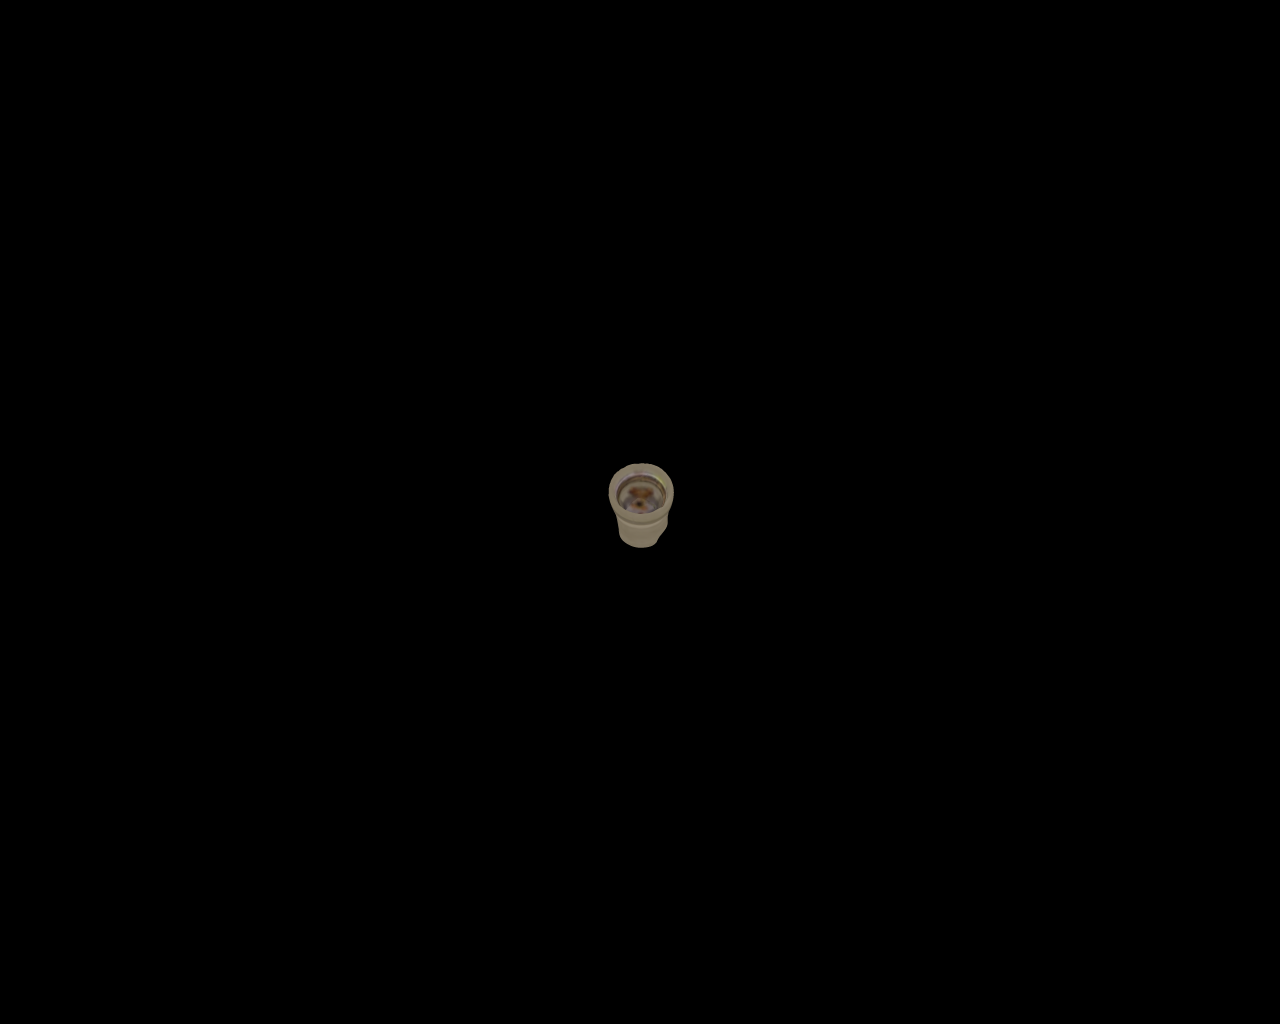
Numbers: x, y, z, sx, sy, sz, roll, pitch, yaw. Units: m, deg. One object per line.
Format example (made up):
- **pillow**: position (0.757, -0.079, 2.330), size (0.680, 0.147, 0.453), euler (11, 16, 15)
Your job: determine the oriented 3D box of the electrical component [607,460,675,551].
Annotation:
- **electrical component**: position (0.001, -0.003, 0.650), size (0.040, 0.040, 0.046), euler (0, -32, 0)
